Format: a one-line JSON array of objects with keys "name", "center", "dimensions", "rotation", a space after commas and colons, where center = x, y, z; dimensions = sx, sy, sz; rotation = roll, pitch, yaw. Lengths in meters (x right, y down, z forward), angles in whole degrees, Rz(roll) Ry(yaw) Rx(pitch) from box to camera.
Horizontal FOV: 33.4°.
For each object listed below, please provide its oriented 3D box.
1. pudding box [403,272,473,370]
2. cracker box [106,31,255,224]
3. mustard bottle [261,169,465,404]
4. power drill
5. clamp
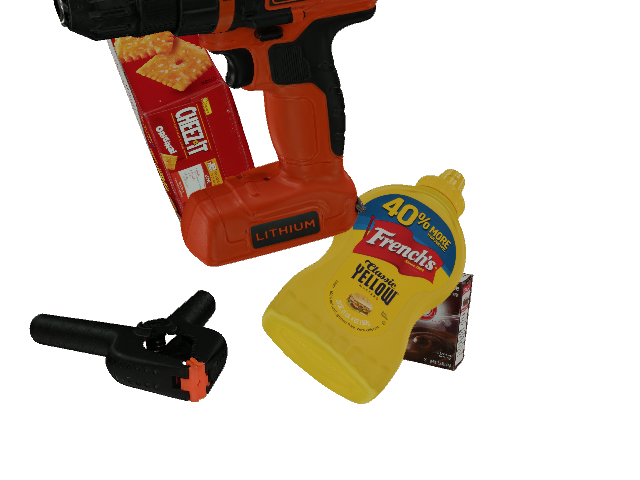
[{"name": "pudding box", "center": [0.086, 0.067, 1.028], "dimensions": [0.114, 0.090, 0.039], "rotation": [10, 19, 21]}, {"name": "cracker box", "center": [-0.121, -0.125, 0.869], "dimensions": [0.072, 0.214, 0.164], "rotation": [-22, -38, -7]}, {"name": "mustard bottle", "center": [0.049, 0.017, 0.762], "dimensions": [0.096, 0.191, 0.058], "rotation": [37, -29, 4]}, {"name": "power drill", "center": [-0.043, -0.079, 0.579], "dimensions": [0.184, 0.188, 0.057], "rotation": [-14, 39, -19]}, {"name": "clamp", "center": [-0.126, 0.081, 0.865], "dimensions": [0.164, 0.036, 0.210], "rotation": [-11, 16, -31]}]
